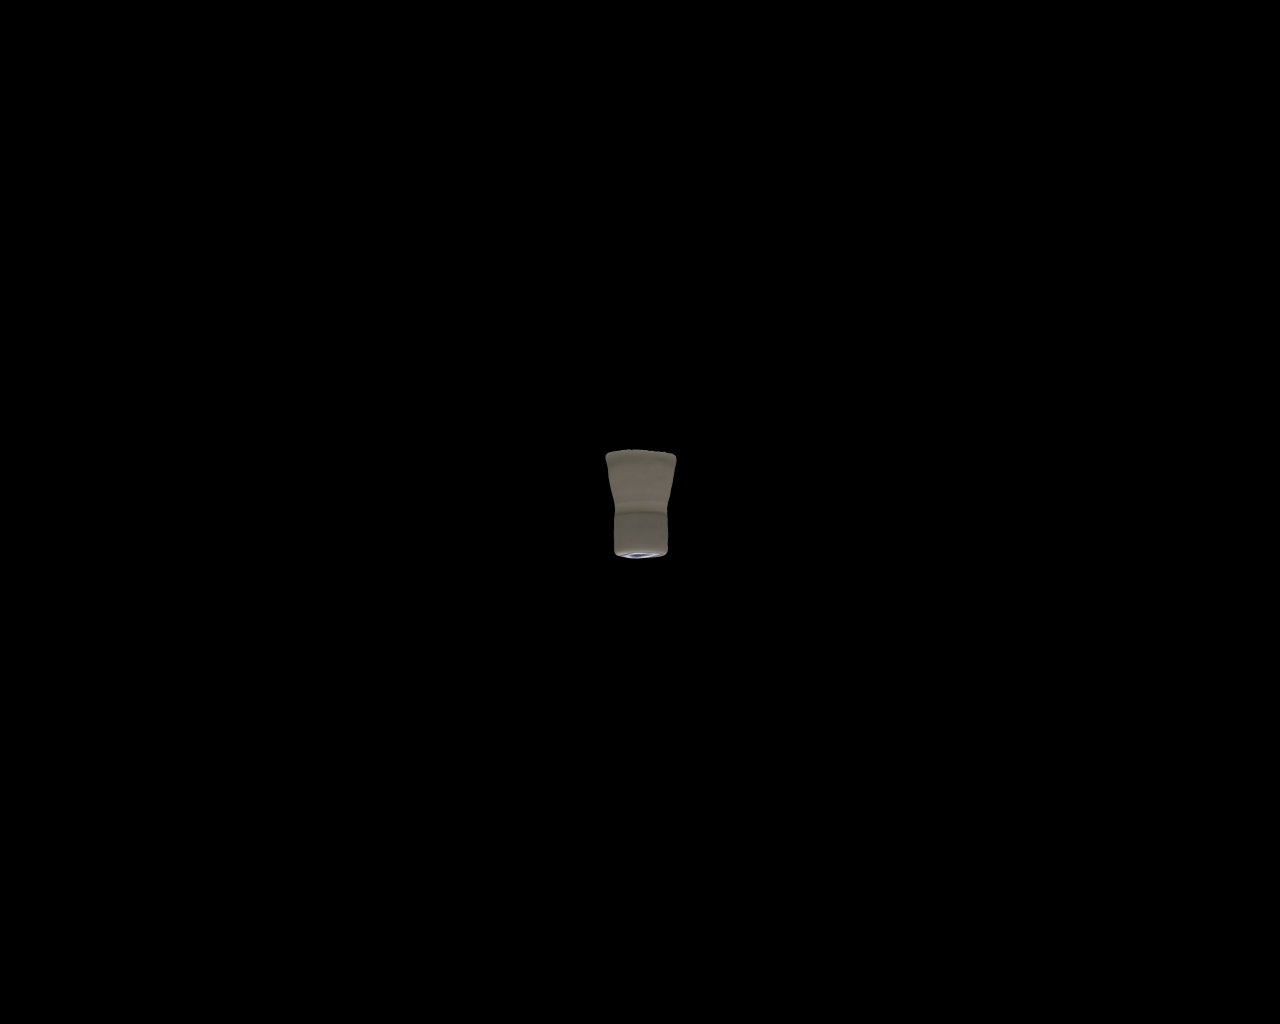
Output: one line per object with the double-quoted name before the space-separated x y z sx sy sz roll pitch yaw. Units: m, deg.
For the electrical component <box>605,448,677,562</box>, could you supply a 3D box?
"electrical component" 0.001 -0.003 0.650 0.044 0.065 0.044 0 -9 0
